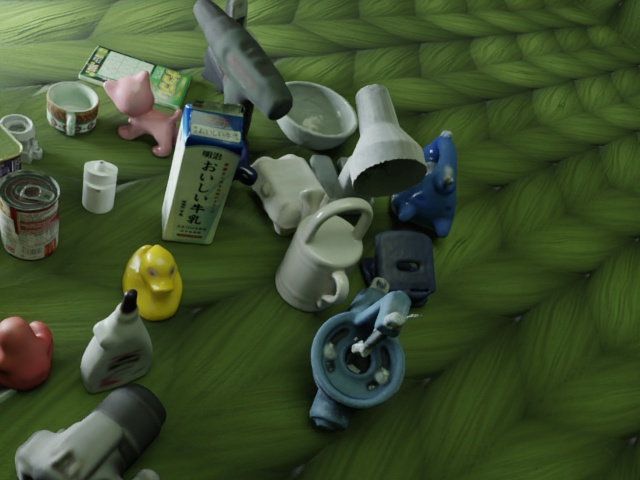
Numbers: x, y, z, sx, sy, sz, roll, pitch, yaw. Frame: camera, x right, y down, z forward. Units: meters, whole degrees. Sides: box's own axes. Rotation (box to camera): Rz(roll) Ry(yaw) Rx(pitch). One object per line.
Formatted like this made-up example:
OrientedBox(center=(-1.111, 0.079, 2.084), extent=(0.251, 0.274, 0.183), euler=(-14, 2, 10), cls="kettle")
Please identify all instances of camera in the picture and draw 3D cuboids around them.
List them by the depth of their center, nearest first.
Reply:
OrientedBox(center=(-0.208, 0.218, 0.580), extent=(0.143, 0.100, 0.137), euler=(35, 45, 7), cls="camera")

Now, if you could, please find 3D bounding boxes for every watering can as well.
OrientedBox(center=(0.005, 0.003, 0.813), extent=(0.101, 0.194, 0.172), euler=(-23, 63, -39), cls="watering can")

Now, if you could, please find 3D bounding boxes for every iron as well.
OrientedBox(center=(0.216, -0.131, 1.075), extent=(0.119, 0.141, 0.258), euler=(21, 45, -7), cls="iron")

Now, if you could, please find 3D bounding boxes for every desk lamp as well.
OrientedBox(center=(0.075, -0.136, 0.960), extent=(0.118, 0.213, 0.203), euler=(1, 50, -25), cls="desk lamp")

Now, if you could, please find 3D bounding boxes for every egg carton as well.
OrientedBox(center=(-0.053, -0.078, 0.947), extent=(0.107, 0.069, 0.150), euler=(-12, 56, -33), cls="egg carton")

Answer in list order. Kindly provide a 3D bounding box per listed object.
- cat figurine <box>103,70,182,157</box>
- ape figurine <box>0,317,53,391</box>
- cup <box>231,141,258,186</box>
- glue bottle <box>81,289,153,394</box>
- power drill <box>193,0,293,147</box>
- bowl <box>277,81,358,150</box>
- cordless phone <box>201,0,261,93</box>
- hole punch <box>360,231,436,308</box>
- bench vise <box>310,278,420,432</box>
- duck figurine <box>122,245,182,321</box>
OrientedBox(center=(-0.281, -0.214, 0.926), extent=(0.128, 0.117, 0.067), euler=(25, 44, -3), cls="cat figurine")
OrientedBox(center=(-0.327, 0.116, 0.621), extent=(0.078, 0.092, 0.076), euler=(-17, 59, -36), cls="ape figurine")
OrientedBox(center=(-0.154, -0.106, 0.906), extent=(0.117, 0.095, 0.092), euler=(35, 45, 7), cls="cup")
OrientedBox(center=(-0.217, 0.107, 0.626), extent=(0.078, 0.173, 0.037), euler=(-20, 61, -37), cls="glue bottle")
OrientedBox(center=(-0.149, -0.254, 0.962), extent=(0.229, 0.208, 0.076), euler=(43, 46, 15), cls="power drill")
OrientedBox(center=(-0.016, -0.226, 1.096), extent=(0.168, 0.074, 0.167), euler=(14, 46, -14), cls="bowl")
OrientedBox(center=(-0.149, -0.386, 1.098), extent=(0.094, 0.185, 0.148), euler=(32, 44, 5), cls="cordless phone")
OrientedBox(center=(0.132, 0.047, 0.908), extent=(0.109, 0.091, 0.101), euler=(3, 49, -23), cls="hole punch")
OrientedBox(center=(0.054, 0.109, 0.721), extent=(0.122, 0.219, 0.207), euler=(13, 46, -14), cls="bench vise")
OrientedBox(center=(-0.215, 0.042, 0.748), extent=(0.078, 0.086, 0.104), euler=(-6, 53, -29), cls="duck figurine")
